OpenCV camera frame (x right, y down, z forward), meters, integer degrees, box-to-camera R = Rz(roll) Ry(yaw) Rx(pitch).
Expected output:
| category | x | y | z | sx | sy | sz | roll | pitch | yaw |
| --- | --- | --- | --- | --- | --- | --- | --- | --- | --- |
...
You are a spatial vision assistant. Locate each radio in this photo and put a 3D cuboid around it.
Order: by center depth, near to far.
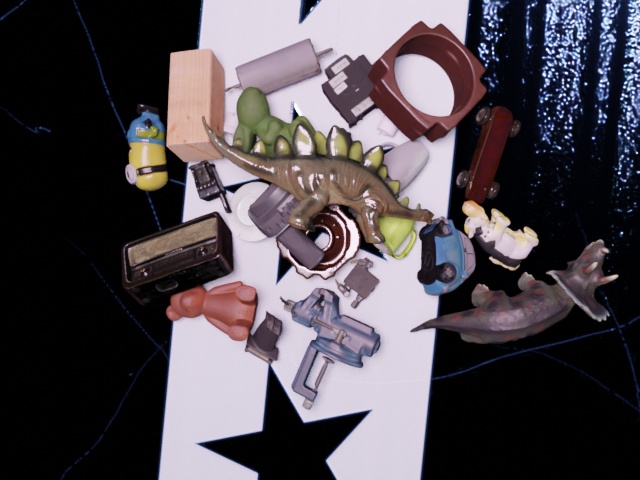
| category | x | y | z | sx | sy | sz | roll | pitch | yaw |
| --- | --- | --- | --- | --- | --- | --- | --- | --- | --- |
| radio | -0.298 | 0.039 | 1.127 | 0.230 | 0.073 | 0.131 | -20 | 49 | 5 |

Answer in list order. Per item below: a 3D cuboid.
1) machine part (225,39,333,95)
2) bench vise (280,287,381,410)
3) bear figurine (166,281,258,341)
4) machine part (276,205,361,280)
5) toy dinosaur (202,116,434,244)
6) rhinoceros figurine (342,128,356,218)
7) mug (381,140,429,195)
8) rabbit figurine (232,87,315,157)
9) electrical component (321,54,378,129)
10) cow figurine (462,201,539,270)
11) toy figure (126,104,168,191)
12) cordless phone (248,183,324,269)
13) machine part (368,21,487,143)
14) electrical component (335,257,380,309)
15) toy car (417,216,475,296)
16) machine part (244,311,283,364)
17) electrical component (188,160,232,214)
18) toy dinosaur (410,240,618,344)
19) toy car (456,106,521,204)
| category | x | y | z | sx | sy | sz | roll | pitch | yaw |
| --- | --- | --- | --- | --- | --- | --- | --- | --- | --- |
| machine part | -0.087 | -0.359 | 1.135 | 0.243 | 0.079 | 0.079 | -20 | 89 | 6 |
| bench vise | -0.002 | 0.227 | 1.115 | 0.224 | 0.129 | 0.240 | 23 | 88 | 6 |
| bear figurine | -0.231 | 0.133 | 1.128 | 0.196 | 0.132 | 0.120 | 13 | 86 | -2 |
| machine part | -0.002 | -0.003 | 1.142 | 0.179 | 0.056 | 0.179 | 0 | 90 | 6 |
| toy dinosaur | 0.001 | -0.110 | 1.004 | 0.471 | 0.105 | 0.198 | 12 | 88 | -11 |
| rhinoceros figurine | 0.057 | -0.138 | 1.115 | 0.073 | 0.112 | 0.190 | -24 | 76 | 21 |
| mug | 0.166 | -0.164 | 1.122 | 0.107 | 0.080 | 0.110 | -38 | 61 | -8 |
| rabbit figurine | -0.112 | -0.233 | 1.121 | 0.159 | 0.121 | 0.170 | -37 | 103 | 25 |
| electrical component | 0.070 | -0.321 | 1.133 | 0.115 | 0.058 | 0.134 | -34 | 88 | 2 |
| cow figurine | 0.354 | -0.011 | 1.107 | 0.167 | 0.068 | 0.098 | 29 | 113 | 1 |
| toy figure | -0.370 | -0.196 | 1.157 | 0.089 | 0.082 | 0.180 | 5 | 88 | 6 |
| cordless phone | -0.042 | -0.043 | 1.088 | 0.184 | 0.089 | 0.146 | 44 | 89 | -2 |
| machine part | 0.213 | -0.313 | 1.077 | 0.201 | 0.087 | 0.201 | 45 | 73 | -5 |
| electrical component | 0.081 | 0.086 | 1.141 | 0.078 | 0.045 | 0.102 | 44 | 94 | 4 |
| toy car | 0.265 | 0.035 | 1.107 | 0.103 | 0.109 | 0.161 | 4 | 79 | -18 |
| machine part | -0.114 | 0.209 | 1.133 | 0.084 | 0.039 | 0.138 | 31 | 133 | 8 |
| electrical component | -0.232 | -0.107 | 1.151 | 0.048 | 0.075 | 0.119 | -21 | 92 | 3 |
| toy dinosaur | 0.382 | 0.139 | 1.047 | 0.405 | 0.192 | 0.131 | -24 | 87 | 3 |
| toy car | 0.346 | -0.177 | 1.115 | 0.089 | 0.053 | 0.202 | 16 | 94 | -17 |
